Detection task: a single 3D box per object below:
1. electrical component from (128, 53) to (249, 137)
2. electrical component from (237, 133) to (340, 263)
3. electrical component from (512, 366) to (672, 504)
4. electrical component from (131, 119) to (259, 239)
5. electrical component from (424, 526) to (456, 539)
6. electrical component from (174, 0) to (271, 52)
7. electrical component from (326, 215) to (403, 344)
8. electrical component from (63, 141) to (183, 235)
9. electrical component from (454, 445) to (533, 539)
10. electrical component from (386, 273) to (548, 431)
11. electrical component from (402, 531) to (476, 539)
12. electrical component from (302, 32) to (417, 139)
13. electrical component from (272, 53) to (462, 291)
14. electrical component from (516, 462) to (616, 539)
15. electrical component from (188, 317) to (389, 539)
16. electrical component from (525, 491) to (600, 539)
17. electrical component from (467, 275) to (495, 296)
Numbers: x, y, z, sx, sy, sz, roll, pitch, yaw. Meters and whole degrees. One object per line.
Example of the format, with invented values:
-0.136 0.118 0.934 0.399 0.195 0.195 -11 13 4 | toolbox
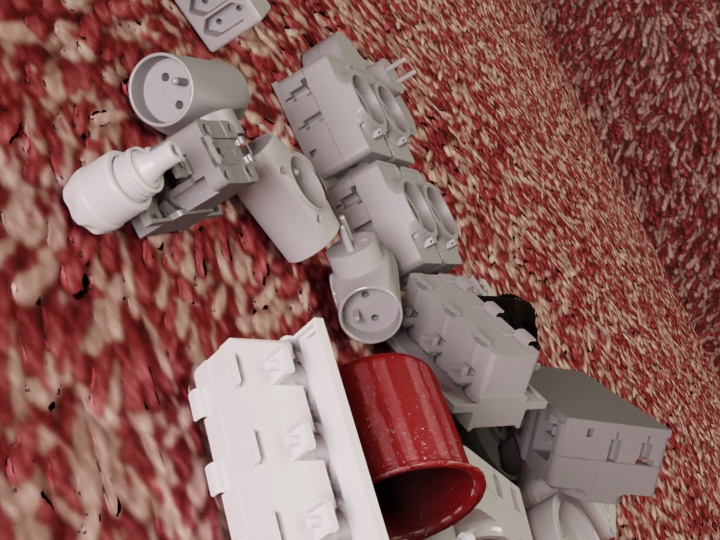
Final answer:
-0.096 -0.093 0.663 0.079 0.044 0.077 63 20 3 | electrical component
-0.050 -0.056 0.726 0.077 0.044 0.079 53 21 -22 | electrical component
0.165 0.127 0.858 0.089 0.061 0.150 9 9 -17 | electrical component
-0.094 -0.051 0.587 0.042 0.064 0.081 64 20 3 | electrical component
0.048 0.186 0.654 0.044 0.044 0.065 43 22 -41 | electrical component
-0.102 -0.209 0.797 0.065 0.047 0.076 55 21 -19 | electrical component
0.000 0.000 0.750 0.077 0.044 0.079 -92 161 -66 | electrical component
-0.115 -0.044 0.531 0.035 0.061 0.035 49 24 -30 | electrical component
0.075 0.168 0.729 0.089 0.050 0.055 42 28 -43 | electrical component
0.072 0.053 0.766 0.079 0.063 0.121 2 26 -30 | electrical component
0.032 0.190 0.537 0.048 0.099 0.099 -2 56 -18 | electrical component
0.015 -0.170 0.989 0.138 0.074 0.052 40 29 -45 | electrical component
0.012 -0.079 0.883 0.186 0.060 0.105 65 20 10 | electrical component
0.181 0.189 0.946 0.078 0.057 0.113 58 21 -10 | electrical component
-0.037 0.095 0.531 0.063 0.079 0.121 7 55 -40 | electrical component
0.144 0.227 0.801 0.108 0.060 0.108 49 23 -30 | electrical component
0.106 0.042 0.979 0.081 0.042 0.063 57 17 -14 | electrical component
